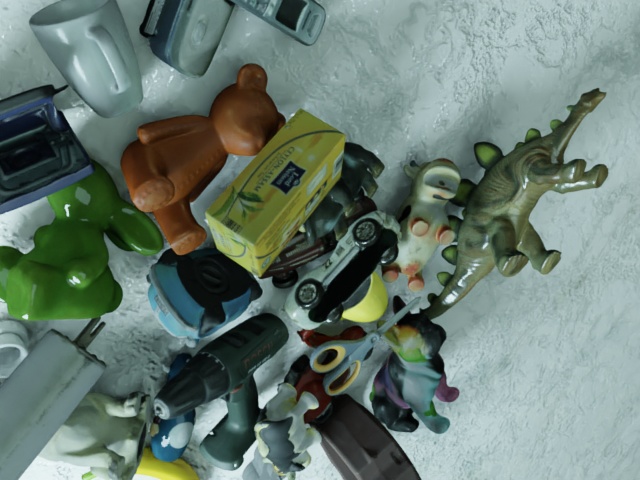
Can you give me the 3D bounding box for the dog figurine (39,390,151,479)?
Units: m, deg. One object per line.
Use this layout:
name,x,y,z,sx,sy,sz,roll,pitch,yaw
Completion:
dog figurine,-0.322,0.239,0.673,0.191,0.121,0.172,9,141,-3

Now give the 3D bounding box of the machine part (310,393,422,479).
machine part,0.080,0.367,0.892,0.087,0.202,0.200,-33,125,-17

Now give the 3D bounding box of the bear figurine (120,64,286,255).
bear figurine,-0.116,-0.096,0.604,0.196,0.132,0.120,-29,143,-8

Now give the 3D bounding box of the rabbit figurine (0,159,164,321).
rabbit figurine,-0.252,-0.005,0.575,0.159,0.121,0.170,9,92,-38

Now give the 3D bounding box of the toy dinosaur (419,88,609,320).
toy dinosaur,0.271,-0.024,0.826,0.105,0.199,0.471,19,110,-35

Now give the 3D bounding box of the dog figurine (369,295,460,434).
dog figurine,0.138,0.206,0.903,0.108,0.192,0.219,-43,112,-46

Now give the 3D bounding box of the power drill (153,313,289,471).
power drill,-0.131,0.216,0.734,0.232,0.086,0.207,-40,137,-47

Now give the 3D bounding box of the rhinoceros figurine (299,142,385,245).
rhinoceros figurine,0.000,-0.059,0.705,0.190,0.112,0.073,-45,168,-21

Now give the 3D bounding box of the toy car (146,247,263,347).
toy car,-0.154,0.069,0.673,0.103,0.109,0.161,-39,172,29

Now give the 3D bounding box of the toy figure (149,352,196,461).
toy figure,-0.198,0.233,0.754,0.064,0.058,0.154,-23,130,-68

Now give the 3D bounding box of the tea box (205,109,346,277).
tea box,-0.046,-0.053,0.611,0.169,0.068,0.098,-51,166,-22

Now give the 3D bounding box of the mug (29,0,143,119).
mug,-0.212,-0.174,0.527,0.081,0.110,0.107,-42,140,-25

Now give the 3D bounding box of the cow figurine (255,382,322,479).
cow figurine,-0.050,0.296,0.781,0.098,0.068,0.167,-39,137,-42

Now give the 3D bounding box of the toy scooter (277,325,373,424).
toy scooter,-0.006,0.198,0.842,0.135,0.075,0.184,40,86,-37

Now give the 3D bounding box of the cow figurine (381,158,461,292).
cow figurine,0.152,-0.035,0.809,0.085,0.127,0.194,14,123,-15

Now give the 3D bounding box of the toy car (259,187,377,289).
toy car,-0.002,-0.002,0.766,0.202,0.053,0.089,-28,127,-19

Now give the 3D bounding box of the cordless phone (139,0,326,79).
cordless phone,-0.086,-0.234,0.588,0.184,0.089,0.146,15,103,-40

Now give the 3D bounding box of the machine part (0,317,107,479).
machine part,-0.310,0.183,0.565,0.243,0.079,0.079,-57,131,-24

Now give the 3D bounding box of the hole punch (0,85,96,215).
hole punch,-0.286,-0.088,0.508,0.142,0.116,0.092,-32,118,-17

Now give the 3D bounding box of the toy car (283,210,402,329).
toy car,0.035,0.042,0.751,0.201,0.056,0.073,-47,135,1
